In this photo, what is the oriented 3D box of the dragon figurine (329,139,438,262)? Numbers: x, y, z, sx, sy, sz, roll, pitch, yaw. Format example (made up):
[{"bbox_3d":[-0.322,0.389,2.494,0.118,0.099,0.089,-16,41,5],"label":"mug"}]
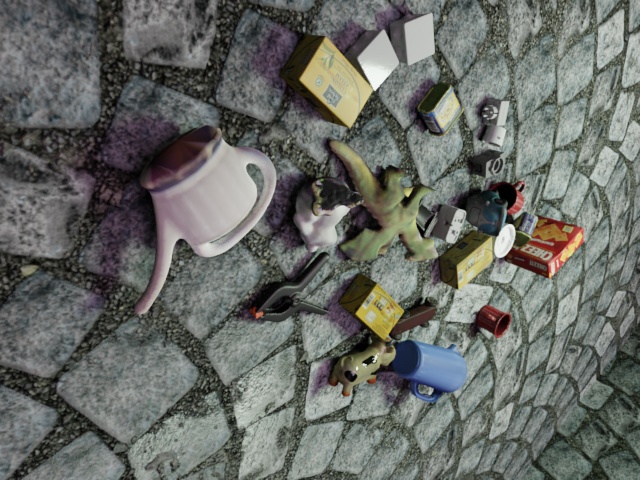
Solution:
[{"bbox_3d":[0.133,-0.054,1.196,0.407,0.124,0.241,22,99,-28],"label":"dragon figurine"}]

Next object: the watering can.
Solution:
[{"bbox_3d":[-0.220,-0.047,0.868,0.351,0.105,0.220,-45,131,-18],"label":"watering can"}]

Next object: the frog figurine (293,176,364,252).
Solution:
[{"bbox_3d":[0.003,-0.055,1.090,0.139,0.123,0.156,-38,167,-33],"label":"frog figurine"}]
